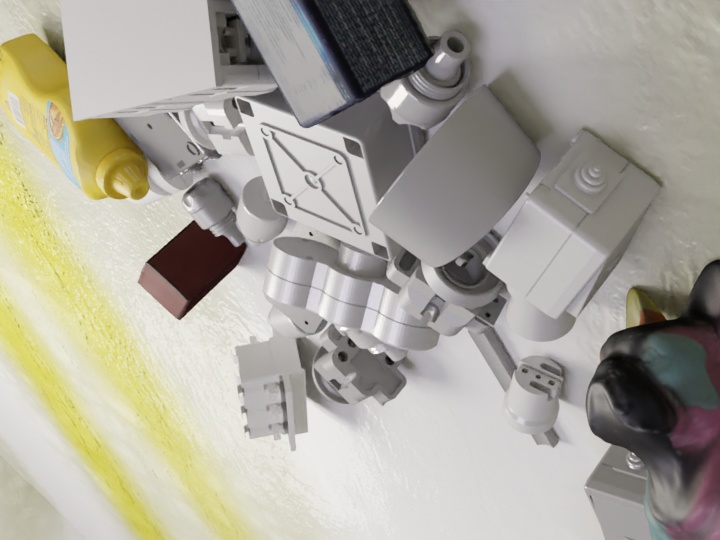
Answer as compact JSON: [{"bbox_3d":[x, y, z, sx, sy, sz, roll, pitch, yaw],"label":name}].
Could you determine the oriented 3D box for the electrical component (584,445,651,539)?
[{"bbox_3d":[0.199,0.162,0.743,0.062,0.061,0.096,10,138,46],"label":"electrical component"}]

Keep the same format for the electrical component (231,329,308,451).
[{"bbox_3d":[-0.086,0.114,1.028,0.121,0.063,0.078,91,167,-55],"label":"electrical component"}]

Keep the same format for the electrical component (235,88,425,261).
[{"bbox_3d":[-0.014,-0.074,0.694,0.109,0.056,0.108,24,148,32],"label":"electrical component"}]

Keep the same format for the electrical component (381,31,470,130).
[{"bbox_3d":[0.040,-0.108,0.593,0.043,0.043,0.062,43,151,0],"label":"electrical component"}]

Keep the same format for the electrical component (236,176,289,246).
[{"bbox_3d":[-0.076,-0.041,0.839,0.040,0.040,0.078,40,152,6],"label":"electrical component"}]

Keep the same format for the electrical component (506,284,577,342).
[{"bbox_3d":[0.112,0.011,0.663,0.045,0.045,0.055,27,148,27],"label":"electrical component"}]

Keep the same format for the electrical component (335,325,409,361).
[{"bbox_3d":[0.014,0.045,0.840,0.062,0.048,0.048,48,153,-24],"label":"electrical component"}]

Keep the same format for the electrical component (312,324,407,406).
[{"bbox_3d":[-0.006,0.080,0.899,0.078,0.058,0.057,46,149,-5],"label":"electrical component"}]

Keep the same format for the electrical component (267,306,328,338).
[{"bbox_3d":[-0.058,0.039,0.926,0.040,0.040,0.078,50,151,-14],"label":"electrical component"}]

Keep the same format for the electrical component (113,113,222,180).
[{"bbox_3d":[-0.142,-0.120,0.804,0.099,0.048,0.100,50,151,-13],"label":"electrical component"}]

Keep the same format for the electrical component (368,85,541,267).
[{"bbox_3d":[0.051,-0.052,0.600,0.064,0.099,0.099,42,153,-12],"label":"electrical component"}]

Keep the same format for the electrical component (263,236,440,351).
[{"bbox_3d":[0.000,0.000,0.776,0.138,0.052,0.073,20,109,17],"label":"electrical component"}]

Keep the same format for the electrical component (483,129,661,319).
[{"bbox_3d":[0.119,-0.024,0.586,0.061,0.061,0.096,38,152,9],"label":"electrical component"}]

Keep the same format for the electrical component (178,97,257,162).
[{"bbox_3d":[-0.087,-0.111,0.739,0.057,0.058,0.078,9,139,43],"label":"electrical component"}]

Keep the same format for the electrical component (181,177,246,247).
[{"bbox_3d":[-0.118,-0.045,0.894,0.061,0.035,0.035,51,151,-20],"label":"electrical component"}]

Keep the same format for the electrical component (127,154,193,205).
[{"bbox_3d":[-0.167,-0.081,0.897,0.043,0.043,0.081,52,150,-17],"label":"electrical component"}]

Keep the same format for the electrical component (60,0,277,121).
[{"bbox_3d":[-0.116,-0.154,0.660,0.186,0.060,0.105,1,98,52],"label":"electrical component"}]

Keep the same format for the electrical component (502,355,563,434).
[{"bbox_3d":[0.123,0.088,0.762,0.040,0.040,0.046,30,144,23],"label":"electrical component"}]

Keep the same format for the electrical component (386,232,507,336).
[{"bbox_3d":[0.062,0.004,0.704,0.078,0.058,0.057,33,152,-1],"label":"electrical component"}]
